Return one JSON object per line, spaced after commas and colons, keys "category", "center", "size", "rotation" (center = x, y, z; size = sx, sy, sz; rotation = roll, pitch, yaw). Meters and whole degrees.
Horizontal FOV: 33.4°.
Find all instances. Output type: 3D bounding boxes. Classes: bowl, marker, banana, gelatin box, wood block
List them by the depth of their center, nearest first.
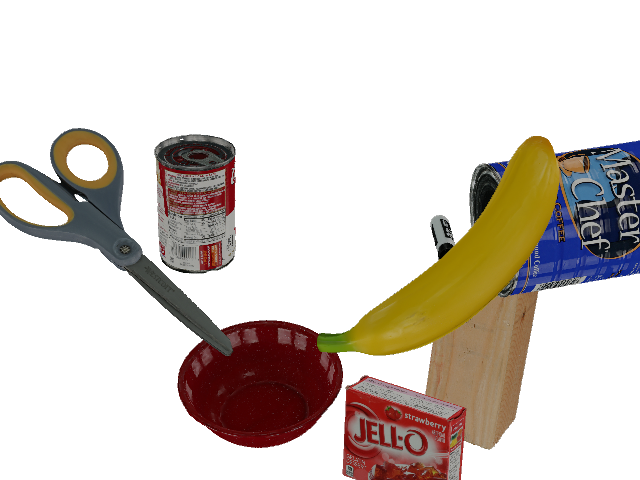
{"category": "banana", "center": [0.085, 0.005, 0.616], "size": [0.197, 0.037, 0.070], "rotation": [-40, 46, -19]}
{"category": "gelatin box", "center": [0.059, 0.146, 0.774], "size": [0.089, 0.073, 0.030], "rotation": [14, 21, 32]}
{"category": "marker", "center": [0.116, 0.000, 1.004], "size": [0.020, 0.020, 0.121], "rotation": [0, 16, 2]}
{"category": "bowl", "center": [-0.057, 0.151, 1.051], "size": [0.162, 0.055, 0.162], "rotation": [-3, 37, 2]}
{"category": "wood block", "center": [0.183, 0.117, 1.211], "size": [0.090, 0.206, 0.090], "rotation": [16, 23, 24]}

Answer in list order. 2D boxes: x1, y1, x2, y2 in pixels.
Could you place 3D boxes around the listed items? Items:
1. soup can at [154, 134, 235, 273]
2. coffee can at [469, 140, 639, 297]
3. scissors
{"category": "soup can", "center": [-0.106, -0.031, 0.915], "size": [0.068, 0.102, 0.068], "rotation": [2, 28, -1]}
{"category": "coffee can", "center": [0.196, -0.018, 0.809], "size": [0.140, 0.103, 0.103], "rotation": [-9, 1, -8]}
{"category": "scissors", "center": [-0.120, -0.009, 0.686], "size": [0.202, 0.096, 0.016], "rotation": [27, -31, 11]}
